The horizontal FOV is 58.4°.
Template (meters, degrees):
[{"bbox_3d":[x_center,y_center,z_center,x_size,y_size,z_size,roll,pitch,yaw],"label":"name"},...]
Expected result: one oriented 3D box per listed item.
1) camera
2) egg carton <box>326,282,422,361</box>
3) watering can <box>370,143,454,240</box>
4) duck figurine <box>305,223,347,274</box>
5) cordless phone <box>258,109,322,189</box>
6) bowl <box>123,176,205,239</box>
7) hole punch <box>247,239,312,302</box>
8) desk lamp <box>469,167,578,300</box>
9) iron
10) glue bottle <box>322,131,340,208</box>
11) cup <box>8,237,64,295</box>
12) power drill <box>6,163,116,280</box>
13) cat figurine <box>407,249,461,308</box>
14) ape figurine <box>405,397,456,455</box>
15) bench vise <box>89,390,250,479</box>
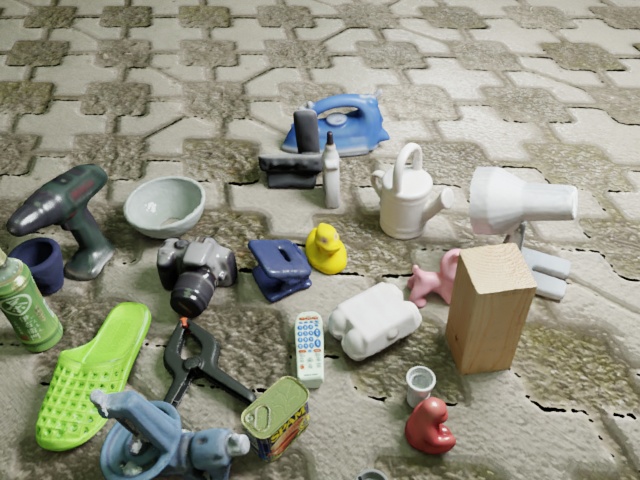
[{"bbox_3d":[-0.238,0.064,1.045,0.143,0.101,0.137,7,46,10],"label":"camera"},{"bbox_3d":[0.092,0.139,0.974,0.150,0.069,0.107,-26,49,-21],"label":"egg carton"},{"bbox_3d":[0.177,-0.101,1.122,0.172,0.194,0.101,9,46,13],"label":"watering can"},{"bbox_3d":[0.010,0.004,1.102,0.078,0.086,0.104,-22,48,-18],"label":"duck figurine"},{"bbox_3d":[-0.065,-0.209,1.250,0.147,0.185,0.094,-3,45,1],"label":"cordless phone"},{"bbox_3d":[-0.315,-0.056,1.189,0.167,0.075,0.167,-1,45,2],"label":"bowl"},{"bbox_3d":[-0.074,0.042,1.065,0.101,0.091,0.108,-22,48,-18],"label":"hole punch"},{"bbox_3d":[0.360,-0.022,1.019,0.202,0.214,0.118,16,48,19],"label":"desk lamp"},{"bbox_3d":[0.032,-0.282,1.350,0.258,0.141,0.118,-7,45,-4],"label":"iron"},{"bbox_3d":[0.023,-0.153,1.198,0.037,0.173,0.078,-6,45,-2],"label":"glue bottle"},{"bbox_3d":[-0.532,0.061,1.068,0.118,0.095,0.091,-17,46,-14],"label":"cup"},{"bbox_3d":[-0.466,-0.027,1.072,0.075,0.209,0.230,9,46,13],"label":"power drill"},{"bbox_3d":[0.221,0.057,1.015,0.128,0.118,0.067,-5,45,-1],"label":"cat figurine"},{"bbox_3d":[0.162,0.262,0.830,0.076,0.092,0.077,-3,45,0],"label":"ape figurine"},{"bbox_3d":[-0.207,0.253,0.768,0.207,0.220,0.121,-14,46,-10],"label":"bench vise"}]
